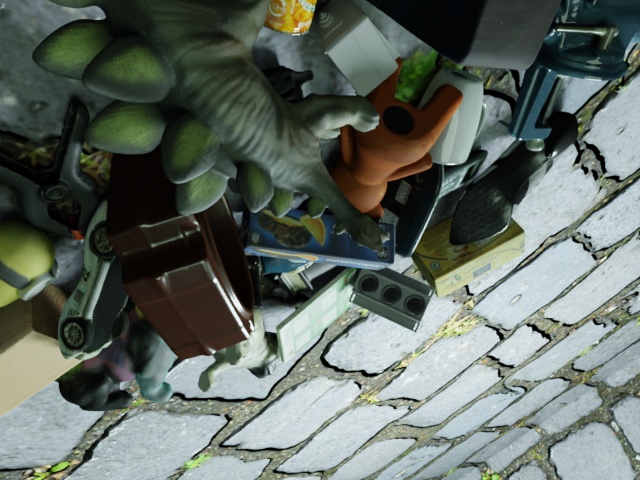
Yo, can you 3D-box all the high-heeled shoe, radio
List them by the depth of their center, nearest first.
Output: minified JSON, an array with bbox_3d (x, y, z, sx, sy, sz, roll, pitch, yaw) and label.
[{"bbox_3d":[0.097,-0.241,0.429,0.073,0.230,0.131,-6,132,-27],"label":"radio"},{"bbox_3d":[0.295,-0.097,0.842,0.248,0.086,0.145,-47,-179,40],"label":"high-heeled shoe"}]

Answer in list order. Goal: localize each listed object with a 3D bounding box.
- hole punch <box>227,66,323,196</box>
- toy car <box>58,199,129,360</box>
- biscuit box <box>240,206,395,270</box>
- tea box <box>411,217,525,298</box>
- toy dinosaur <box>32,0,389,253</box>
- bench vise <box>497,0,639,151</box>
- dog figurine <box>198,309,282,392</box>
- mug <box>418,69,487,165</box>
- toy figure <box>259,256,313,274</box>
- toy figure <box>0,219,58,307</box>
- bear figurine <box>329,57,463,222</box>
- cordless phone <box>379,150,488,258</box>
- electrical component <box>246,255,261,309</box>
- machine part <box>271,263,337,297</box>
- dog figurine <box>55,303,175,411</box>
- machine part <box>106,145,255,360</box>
[{"bbox_3d":[-0.069,-0.122,0.588,0.142,0.092,0.115,-20,111,-7],"label":"hole punch"},{"bbox_3d":[-0.247,0.047,0.621,0.201,0.056,0.073,-67,163,11],"label":"toy car"},{"bbox_3d":[-0.001,-0.002,0.712,0.203,0.059,0.063,7,167,-16],"label":"biscuit box"},{"bbox_3d":[0.247,0.012,0.911,0.170,0.098,0.068,-27,141,0],"label":"tea box"},{"bbox_3d":[-0.102,-0.148,0.424,0.471,0.105,0.198,48,59,-16],"label":"toy dinosaur"},{"bbox_3d":[0.282,-0.216,0.662,0.224,0.129,0.240,-11,133,-19],"label":"bench vise"},{"bbox_3d":[-0.108,0.145,0.856,0.172,0.121,0.190,-46,153,26],"label":"dog figurine"},{"bbox_3d":[0.175,-0.161,0.689,0.109,0.081,0.107,-8,129,-26],"label":"mug"},{"bbox_3d":[-0.011,0.008,0.772,0.154,0.058,0.064,-15,120,-14],"label":"toy figure"},{"bbox_3d":[-0.374,0.044,0.575,0.180,0.082,0.089,-22,143,-5],"label":"toy figure"},{"bbox_3d":[0.073,-0.111,0.669,0.120,0.132,0.195,27,158,-1],"label":"bear figurine"},{"bbox_3d":[0.172,-0.067,0.802,0.184,0.089,0.146,-25,146,-37],"label":"cordless phone"},{"bbox_3d":[-0.119,0.072,0.726,0.048,0.075,0.119,5,154,-22],"label":"electrical component"},{"bbox_3d":[-0.002,0.037,0.835,0.139,0.039,0.084,-30,134,4],"label":"machine part"},{"bbox_3d":[-0.251,0.119,0.719,0.191,0.109,0.219,0,130,-28],"label":"dog figurine"},{"bbox_3d":[-0.137,0.004,0.567,0.087,0.202,0.200,-16,136,1],"label":"machine part"}]
